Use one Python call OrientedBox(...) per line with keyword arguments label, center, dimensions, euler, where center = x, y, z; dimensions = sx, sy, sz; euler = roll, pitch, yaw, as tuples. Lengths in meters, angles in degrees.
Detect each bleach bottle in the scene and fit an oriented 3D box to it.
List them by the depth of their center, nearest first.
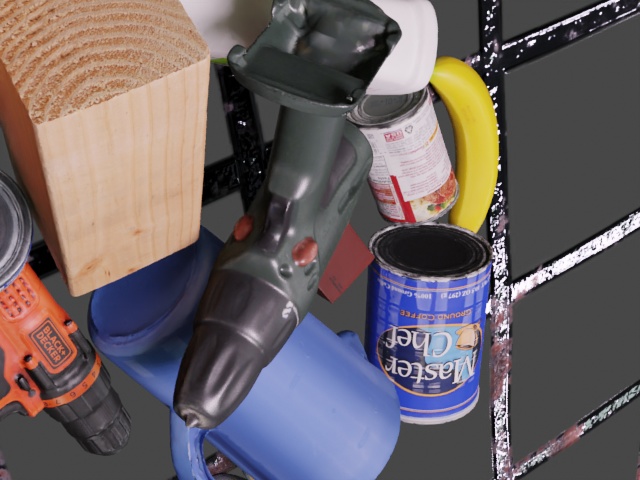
OrientedBox(label="bleach bottle", center=(-0.046, -0.136, 0.676), dimensions=(0.250, 0.103, 0.068), euler=(0, 94, -41))

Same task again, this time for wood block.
OrientedBox(label="wood block", center=(-0.121, -0.060, 0.585), dimensions=(0.090, 0.091, 0.206), euler=(-25, 161, -18))

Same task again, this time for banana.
OrientedBox(label="banana", center=(0.119, -0.081, 0.894), dimensions=(0.069, 0.037, 0.198), euler=(-25, 127, -6))

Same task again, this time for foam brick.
OrientedBox(label="foam brick", center=(-0.005, 0.001, 0.820), dimensions=(0.053, 0.051, 0.078), euler=(-47, 134, -10))

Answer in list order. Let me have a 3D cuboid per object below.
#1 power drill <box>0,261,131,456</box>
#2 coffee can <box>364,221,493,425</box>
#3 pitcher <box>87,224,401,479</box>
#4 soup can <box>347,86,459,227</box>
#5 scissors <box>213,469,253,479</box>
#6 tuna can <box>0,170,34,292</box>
OrientedBox(label="power drill", center=(-0.222, 0.122, 0.685), dimensions=(0.187, 0.057, 0.184), euler=(-45, 128, -26))
OrientedBox(label="coffee can", center=(0.088, 0.069, 0.898), dimensions=(0.102, 0.103, 0.140), euler=(-18, 122, -33))
OrientedBox(label="pitcher", center=(-0.056, 0.102, 0.774), dimensions=(0.145, 0.149, 0.242), euler=(-37, 131, 8))
OrientedBox(label="soup can", center=(0.063, -0.070, 0.828), dimensions=(0.068, 0.069, 0.102), euler=(-39, 131, -18))
OrientedBox(label="scissors", center=(-0.025, 0.225, 0.947), dimensions=(0.201, 0.016, 0.096), euler=(24, 96, -45))
OrientedBox(label="tuna can", center=(-0.212, -0.005, 0.624), dimensions=(0.086, 0.034, 0.086), euler=(2, 82, -18))
